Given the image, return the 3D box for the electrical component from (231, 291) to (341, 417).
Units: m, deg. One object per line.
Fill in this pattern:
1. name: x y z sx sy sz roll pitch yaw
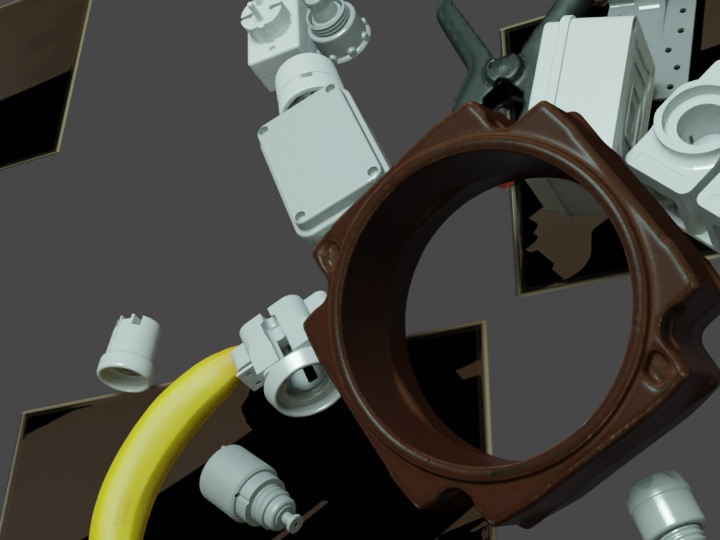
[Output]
1. electrical component: -0.041 0.059 0.709 0.078 0.058 0.057 -35 47 5

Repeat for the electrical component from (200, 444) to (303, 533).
1. electrical component: -0.067 0.142 0.680 0.078 0.040 0.040 26 75 38

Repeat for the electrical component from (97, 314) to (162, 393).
1. electrical component: -0.168 0.061 0.789 0.040 0.040 0.046 -9 51 24

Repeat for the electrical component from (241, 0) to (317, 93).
1. electrical component: -0.072 -0.198 0.877 0.047 0.076 0.065 -17 54 18

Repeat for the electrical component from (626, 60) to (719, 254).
1. electrical component: 0.262 -0.097 0.639 0.186 0.060 0.105 -46 50 -4

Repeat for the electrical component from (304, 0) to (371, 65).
1. electrical component: -0.023 -0.198 0.860 0.048 0.062 0.048 -14 55 21

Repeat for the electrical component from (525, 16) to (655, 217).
1. electrical component: 0.146 -0.096 0.683 0.057 0.078 0.113 4 72 28

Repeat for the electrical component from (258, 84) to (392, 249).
1. electrical component: -0.019 -0.070 0.779 0.078 0.057 0.113 -31 50 8

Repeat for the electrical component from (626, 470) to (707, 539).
1. electrical component: 0.165 0.137 0.560 0.035 0.035 0.061 -28 53 10

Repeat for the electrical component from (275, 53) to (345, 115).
1. electrical component: -0.038 -0.134 0.833 0.055 0.055 0.047 -26 47 12
